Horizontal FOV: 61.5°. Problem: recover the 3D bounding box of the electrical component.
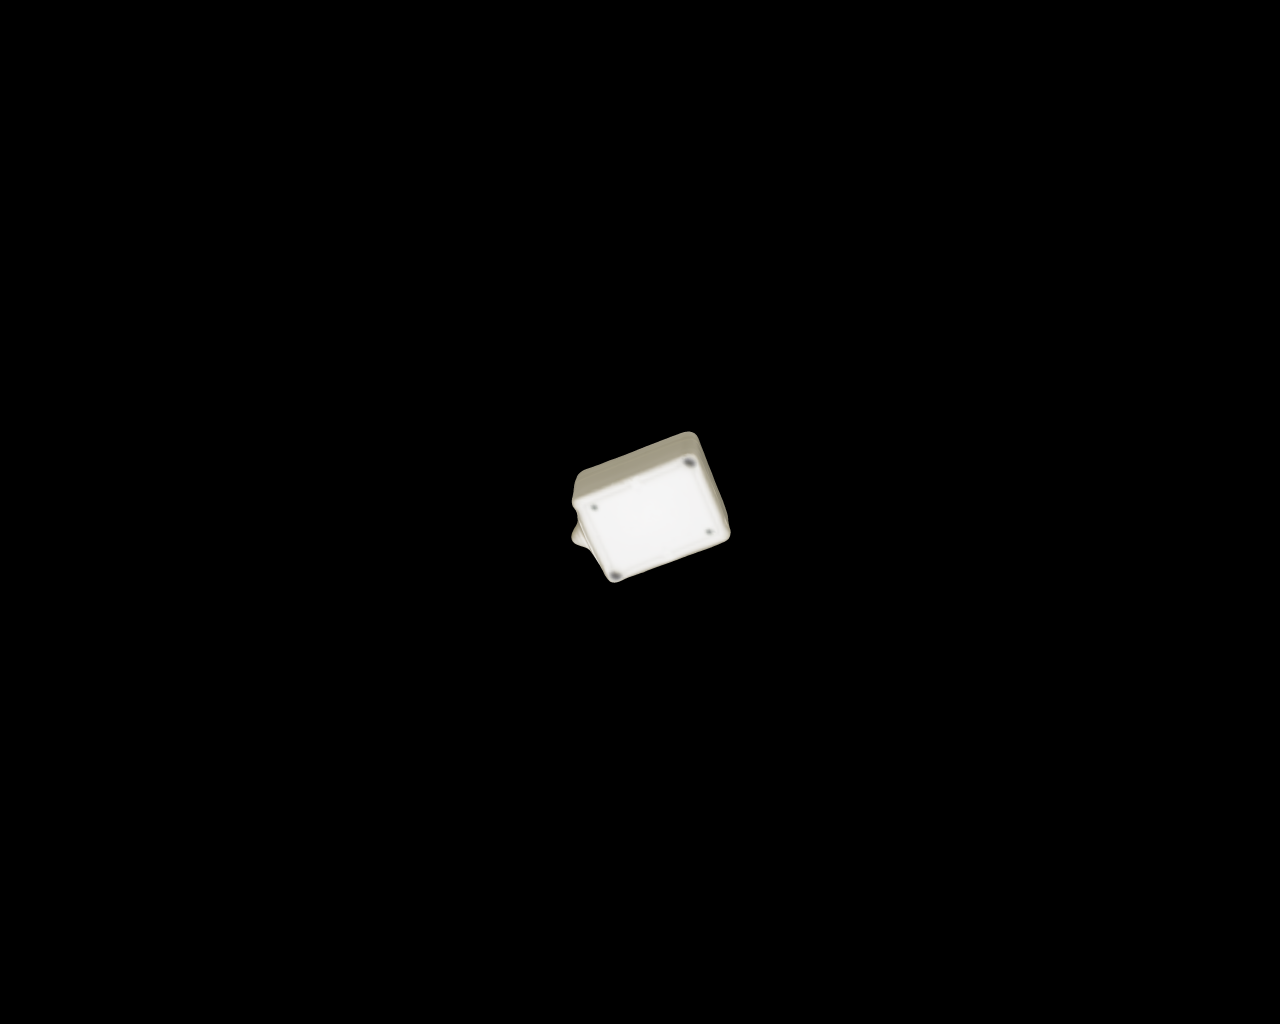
[{"bbox_3d":[0.001,-0.003,0.650,0.096,0.061,0.061,-21,18,7],"label":"electrical component"}]
